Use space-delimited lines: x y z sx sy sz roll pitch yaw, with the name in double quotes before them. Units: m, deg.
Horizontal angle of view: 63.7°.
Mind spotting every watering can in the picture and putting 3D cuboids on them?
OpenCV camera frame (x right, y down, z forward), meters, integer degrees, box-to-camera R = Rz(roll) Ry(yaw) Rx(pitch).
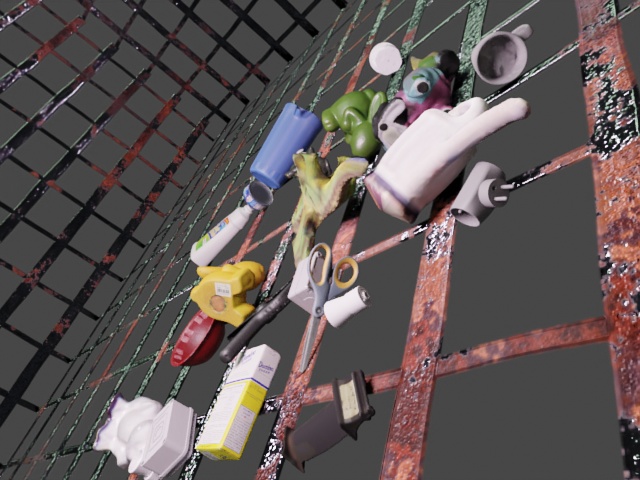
"watering can" 0.167 -0.123 0.752 0.223 0.104 0.350 -48 7 8

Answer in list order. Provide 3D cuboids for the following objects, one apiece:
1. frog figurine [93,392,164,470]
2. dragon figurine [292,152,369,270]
"frog figurine" -0.359 0.395 1.049 0.159 0.120 0.140 6 41 23
"dragon figurine" 0.003 -0.050 0.985 0.413 0.122 0.241 -134 54 -76
